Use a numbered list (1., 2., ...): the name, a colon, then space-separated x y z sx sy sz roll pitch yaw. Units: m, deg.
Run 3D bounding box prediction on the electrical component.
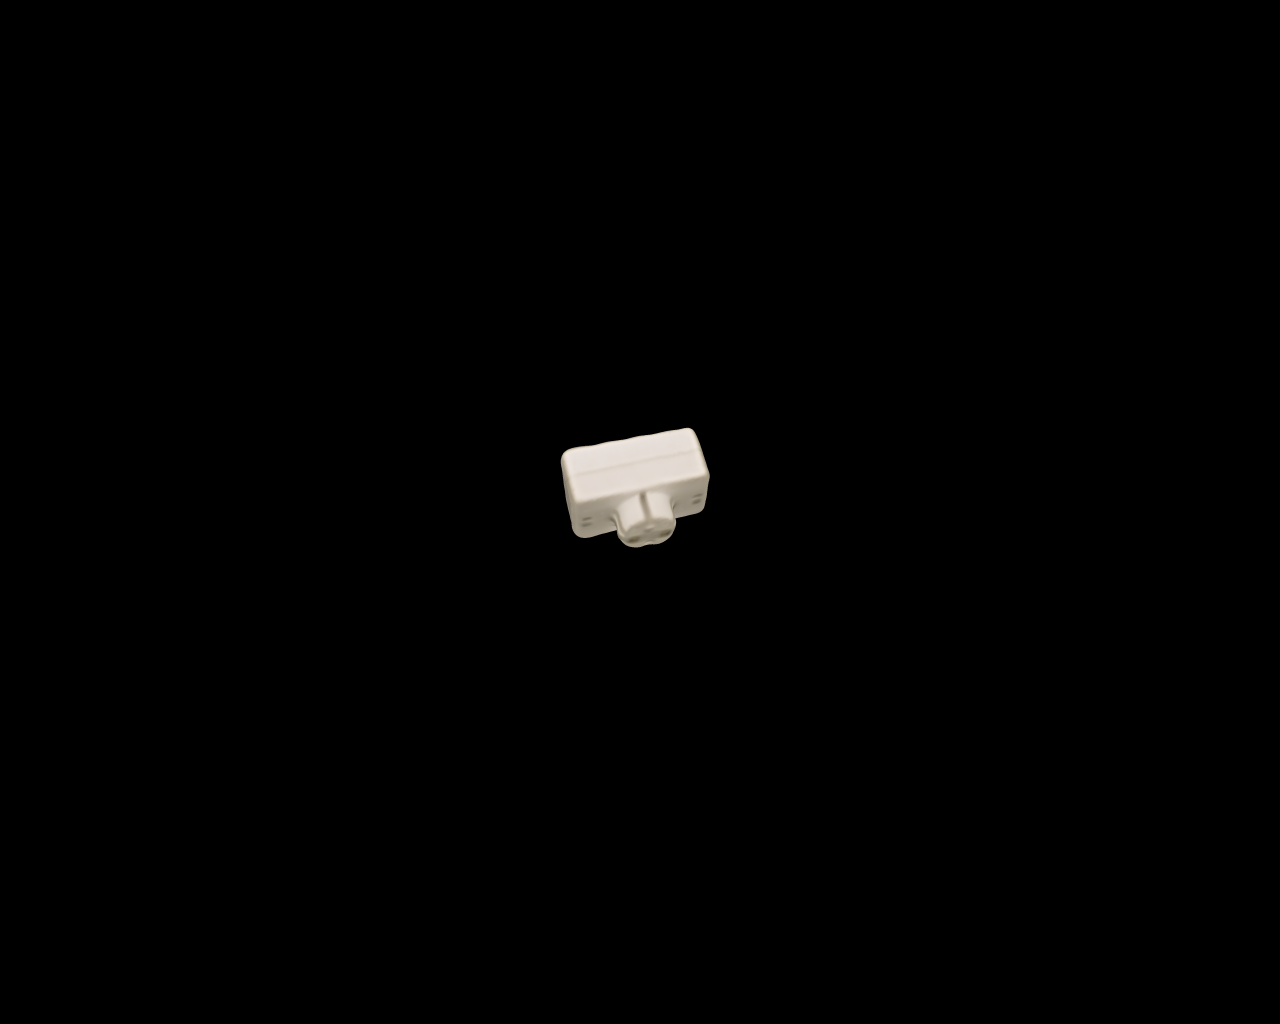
1. electrical component: 0.001 -0.003 0.650 0.083 0.076 0.047 -11 -30 -6
